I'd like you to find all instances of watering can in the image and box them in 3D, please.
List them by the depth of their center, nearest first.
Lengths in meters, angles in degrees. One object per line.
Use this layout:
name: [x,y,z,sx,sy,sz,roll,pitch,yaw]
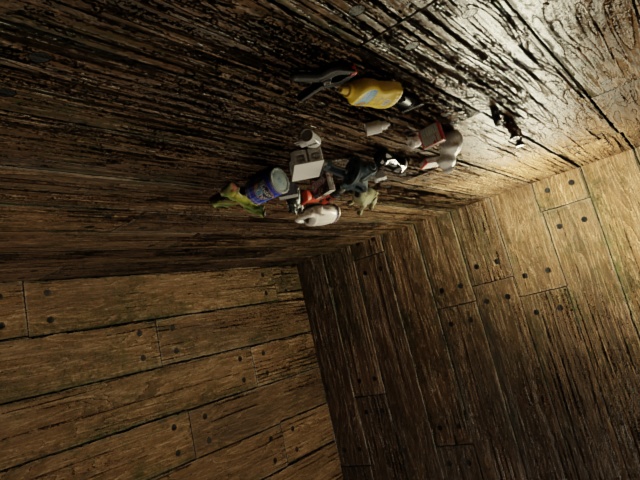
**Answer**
watering can: [0.008,-0.133,2.636,0.225,0.104,0.344,-9,175,-28]

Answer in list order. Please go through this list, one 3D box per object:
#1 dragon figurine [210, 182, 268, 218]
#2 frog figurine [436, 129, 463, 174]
dragon figurine: [-0.340,-0.158,2.169,0.243,0.124,0.405,6,166,-6]
frog figurine: [0.499,-0.340,1.974,0.123,0.161,0.136,-14,169,-4]
